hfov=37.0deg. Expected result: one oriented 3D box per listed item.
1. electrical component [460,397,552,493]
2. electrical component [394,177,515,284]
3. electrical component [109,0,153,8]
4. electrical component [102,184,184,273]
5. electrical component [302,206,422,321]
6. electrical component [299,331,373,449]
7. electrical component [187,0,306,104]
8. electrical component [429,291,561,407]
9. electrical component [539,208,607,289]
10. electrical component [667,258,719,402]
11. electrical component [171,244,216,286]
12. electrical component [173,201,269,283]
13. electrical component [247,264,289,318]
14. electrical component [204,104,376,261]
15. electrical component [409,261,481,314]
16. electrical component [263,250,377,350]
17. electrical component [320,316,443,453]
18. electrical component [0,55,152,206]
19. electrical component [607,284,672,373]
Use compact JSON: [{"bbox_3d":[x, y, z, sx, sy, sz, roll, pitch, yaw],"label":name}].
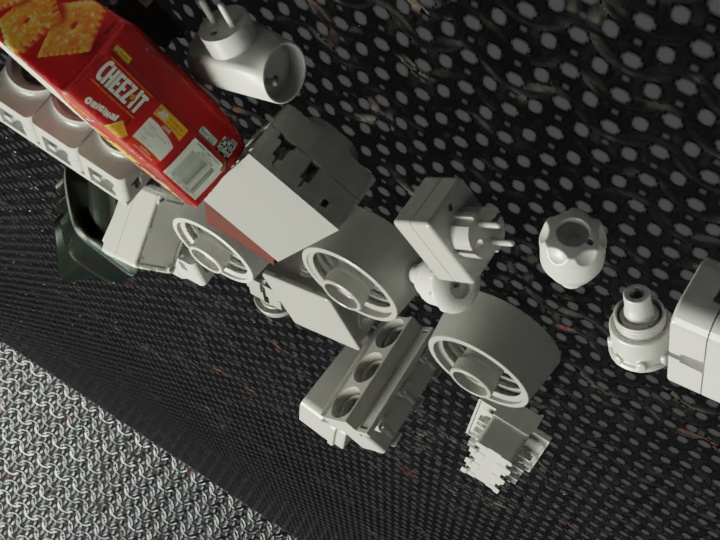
[{"bbox_3d":[0.142,0.178,1.091,0.079,0.063,0.121,31,159,12],"label":"electrical component"},{"bbox_3d":[0.077,-0.028,0.769,0.077,0.047,0.065,8,145,51],"label":"electrical component"},{"bbox_3d":[-0.139,-0.221,0.665,0.079,0.063,0.121,41,159,-15],"label":"electrical component"},{"bbox_3d":[-0.221,-0.052,1.127,0.061,0.096,0.062,23,-175,31],"label":"electrical component"},{"bbox_3d":[0.000,0.000,0.931,0.108,0.060,0.108,31,159,13],"label":"electrical component"},{"bbox_3d":[-0.008,0.126,1.143,0.057,0.113,0.078,35,160,10],"label":"electrical component"},{"bbox_3d":[-0.087,-0.157,0.748,0.077,0.044,0.079,20,154,36],"label":"electrical component"},{"bbox_3d":[0.109,0.074,0.920,0.108,0.060,0.108,31,159,13],"label":"electrical component"},{"bbox_3d":[0.141,-0.009,0.715,0.043,0.043,0.062,27,159,22],"label":"electrical component"},{"bbox_3d":[0.232,0.043,0.671,0.059,0.053,0.095,25,157,27],"label":"electrical component"},{"bbox_3d":[-0.199,-0.027,1.196,0.089,0.050,0.055,27,158,22],"label":"electrical component"},{"bbox_3d":[-0.137,-0.032,1.076,0.108,0.060,0.108,31,159,13],"label":"electrical component"},{"bbox_3d":[-0.090,0.018,1.134,0.066,0.048,0.055,27,150,21],"label":"electrical component"},{"bbox_3d":[-0.059,-0.069,0.872,0.089,0.061,0.150,40,159,-12],"label":"electrical component"},{"bbox_3d":[0.064,0.008,0.873,0.048,0.048,0.062,48,163,-29],"label":"electrical component"},{"bbox_3d":[-0.034,0.023,1.051,0.100,0.048,0.099,21,154,35],"label":"electrical component"},{"bbox_3d":[0.026,0.111,1.044,0.063,0.121,0.079,44,158,-27],"label":"electrical component"},{"bbox_3d":[-0.244,-0.142,0.963,0.150,0.089,0.061,33,159,6],"label":"electrical component"},{"bbox_3d":[0.192,0.036,0.735,0.048,0.048,0.062,21,148,35],"label":"electrical component"}]
